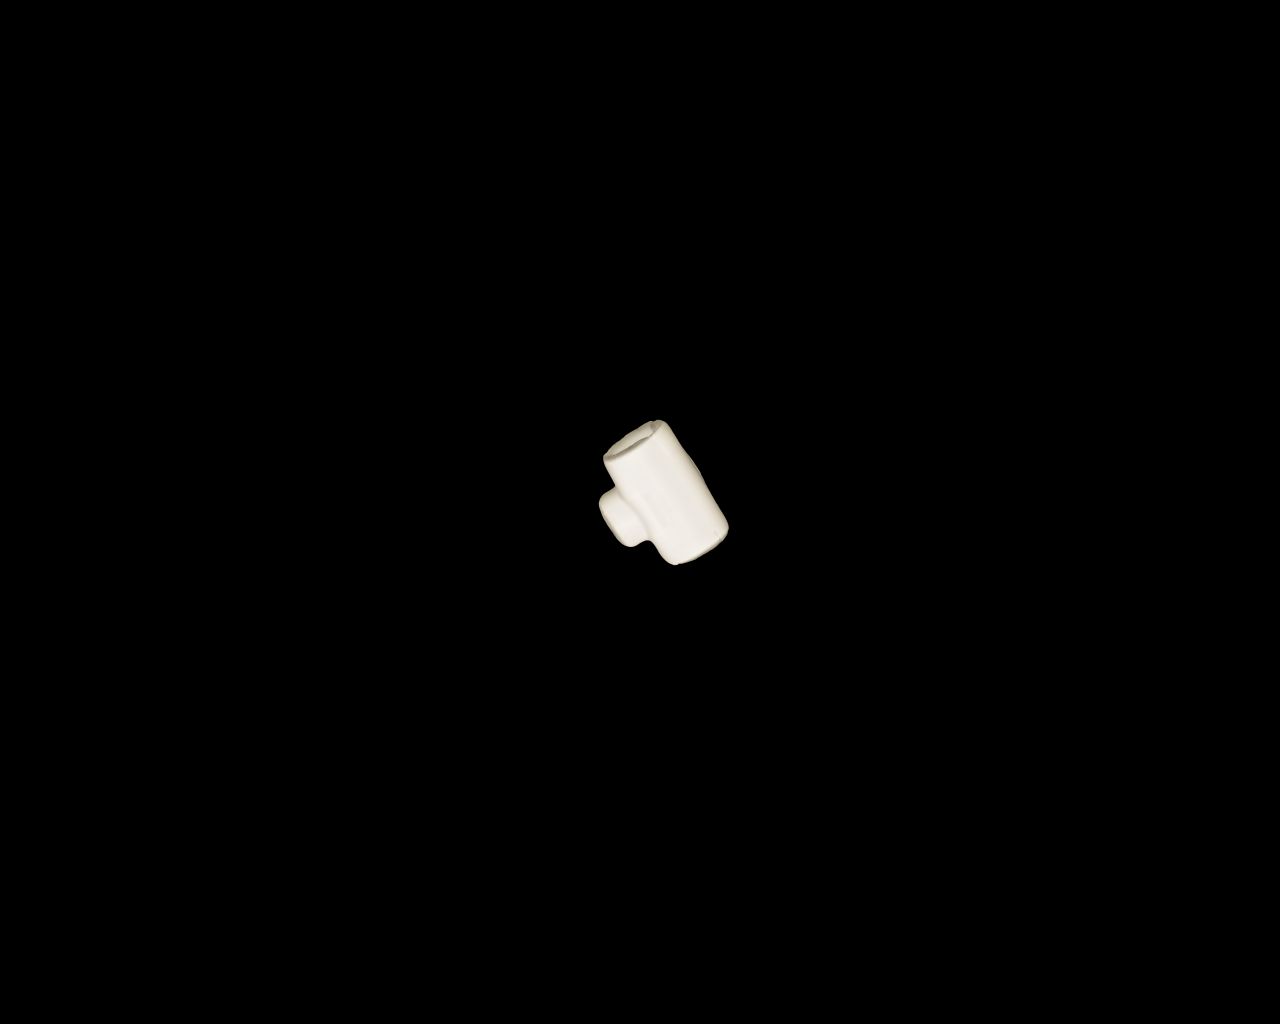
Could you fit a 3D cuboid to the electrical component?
[{"bbox_3d":[0.001,-0.003,0.650,0.079,0.077,0.043,-30,16,9],"label":"electrical component"}]
